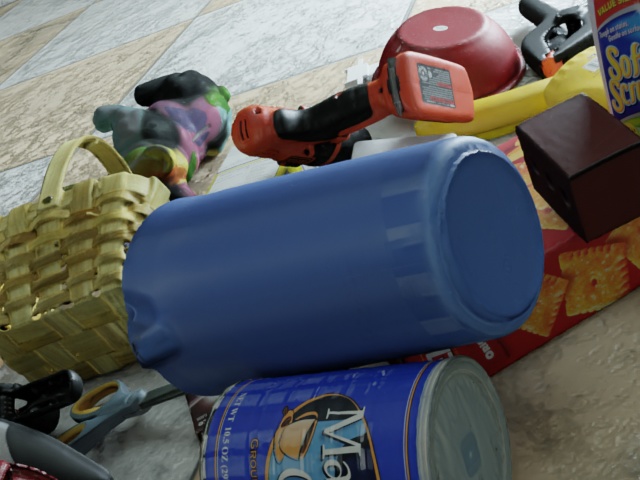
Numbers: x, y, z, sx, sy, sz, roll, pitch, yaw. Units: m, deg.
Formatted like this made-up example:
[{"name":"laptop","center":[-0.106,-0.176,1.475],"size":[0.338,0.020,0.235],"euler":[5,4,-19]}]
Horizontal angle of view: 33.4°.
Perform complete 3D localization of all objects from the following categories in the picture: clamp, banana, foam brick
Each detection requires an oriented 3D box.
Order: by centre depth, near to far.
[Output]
[{"name":"foam brick","center":[0.164,-0.046,0.661],"size":[0.051,0.053,0.078],"euler":[-27,33,-1]},{"name":"clamp","center":[-0.226,0.124,0.796],"size":[0.120,0.171,0.039],"euler":[4,72,1]},{"name":"banana","center":[0.164,-0.121,0.984],"size":[0.198,0.037,0.069],"euler":[-11,29,29]},{"name":"clamp","center":[0.251,-0.218,1.089],"size":[0.165,0.036,0.209],"euler":[-5,33,39]}]

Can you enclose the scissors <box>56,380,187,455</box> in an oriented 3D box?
[{"name":"scissors","center":[-0.147,0.133,0.774],"size":[0.096,0.016,0.202],"euler":[-50,19,-26]}]

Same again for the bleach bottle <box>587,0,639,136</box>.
[{"name":"bleach bottle","center":[0.218,-0.133,0.703],"size":[0.068,0.251,0.103],"euler":[-32,26,-12]}]

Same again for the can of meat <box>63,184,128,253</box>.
[{"name":"can of meat","center":[-0.233,-0.011,1.099],"size":[0.102,0.084,0.057],"euler":[-7,31,36]}]

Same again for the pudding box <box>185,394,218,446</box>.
[{"name":"pudding box","center":[-0.038,0.101,0.752],"size":[0.113,0.039,0.090],"euler":[-28,25,-3]}]

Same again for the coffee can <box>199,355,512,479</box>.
[{"name":"coffee can","center":[0.020,0.121,0.583],"size":[0.141,0.103,0.102],"euler":[-11,29,31]}]

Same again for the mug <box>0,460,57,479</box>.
[{"name":"mug","center":[-0.199,0.190,0.656],"size":[0.093,0.117,0.081],"euler":[7,31,-6]}]

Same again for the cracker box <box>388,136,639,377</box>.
[{"name":"cracker box","center":[0.124,0.005,0.742],"size":[0.213,0.072,0.164],"euler":[-29,26,-5]}]

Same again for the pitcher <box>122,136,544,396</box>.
[{"name":"pitcher","center":[0.010,0.012,0.637],"size":[0.243,0.144,0.149],"euler":[-13,60,42]}]

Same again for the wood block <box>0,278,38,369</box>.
[{"name":"wood block","center":[-0.346,0.081,0.999],"size":[0.091,0.090,0.205],"euler":[7,37,19]}]

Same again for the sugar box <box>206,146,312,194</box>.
[{"name":"sugar box","center":[-0.063,-0.050,1.060],"size":[0.093,0.048,0.176],"euler":[-16,23,20]}]

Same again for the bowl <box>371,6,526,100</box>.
[{"name":"bowl","center":[0.128,-0.194,1.091],"size":[0.162,0.055,0.162],"euler":[-9,37,7]}]

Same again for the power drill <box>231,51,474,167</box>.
[{"name":"power drill","center":[0.041,-0.108,0.962],"size":[0.188,0.057,0.184],"euler":[-16,-9,37]}]

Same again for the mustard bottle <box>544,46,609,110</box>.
[{"name":"mustard bottle","center":[0.268,-0.113,0.844],"size":[0.096,0.058,0.192],"euler":[-30,25,-13]}]
